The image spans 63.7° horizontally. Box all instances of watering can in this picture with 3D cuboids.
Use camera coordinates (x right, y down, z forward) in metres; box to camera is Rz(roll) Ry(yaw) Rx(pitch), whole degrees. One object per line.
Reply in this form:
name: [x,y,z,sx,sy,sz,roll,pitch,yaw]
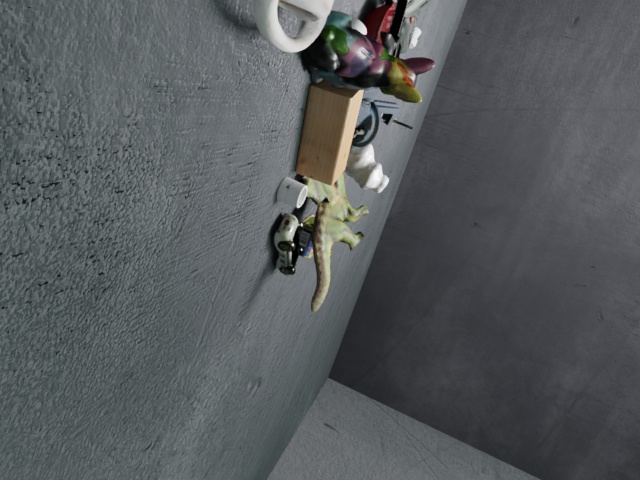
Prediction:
watering can: [-0.031,-0.349,0.605,0.349,0.104,0.223,-19,129,-75]

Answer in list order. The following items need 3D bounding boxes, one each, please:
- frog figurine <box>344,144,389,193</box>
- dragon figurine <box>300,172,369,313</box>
frog figurine: [0.118,-0.205,1.396,0.134,0.160,0.125,100,16,-45]
dragon figurine: [0.004,-0.061,1.215,0.238,0.121,0.420,57,37,-36]
